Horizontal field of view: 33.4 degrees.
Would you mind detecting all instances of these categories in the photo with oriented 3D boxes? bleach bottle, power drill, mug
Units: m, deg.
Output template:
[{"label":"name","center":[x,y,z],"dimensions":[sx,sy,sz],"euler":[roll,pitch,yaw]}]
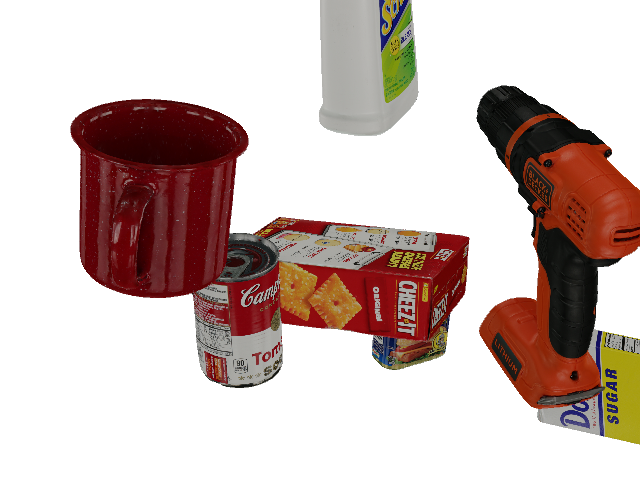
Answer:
[{"label":"bleach bottle","center":[0.034,-0.219,0.867],"dimensions":[0.068,0.251,0.102],"euler":[11,36,26]},{"label":"power drill","center":[0.150,0.005,0.728],"dimensions":[0.057,0.188,0.184],"euler":[-10,34,-12]},{"label":"mug","center":[-0.089,-0.017,0.568],"dimensions":[0.093,0.081,0.117],"euler":[8,28,0]}]

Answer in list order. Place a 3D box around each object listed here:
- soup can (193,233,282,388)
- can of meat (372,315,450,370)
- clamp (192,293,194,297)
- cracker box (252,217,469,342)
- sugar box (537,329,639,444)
[{"label":"soup can","center":[-0.064,0.055,0.829],"dimensions":[0.068,0.102,0.068],"euler":[-1,29,0]},{"label":"can of meat","center":[0.114,0.108,1.342],"dimensions":[0.101,0.084,0.058],"euler":[-12,30,-27]},{"label":"clamp","center":[-0.094,0.031,1.254],"dimensions":[0.120,0.039,0.171],"euler":[-2,40,10]},{"label":"cracker box","center":[0.026,0.036,1.060],"dimensions":[0.214,0.072,0.164],"euler":[6,16,19]},{"label":"sugar box","center":[0.295,0.140,0.985],"dimensions":[0.176,0.093,0.048],"euler":[9,22,12]}]
